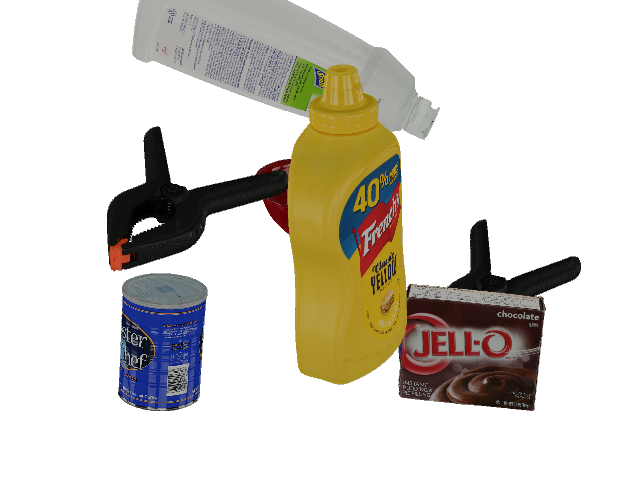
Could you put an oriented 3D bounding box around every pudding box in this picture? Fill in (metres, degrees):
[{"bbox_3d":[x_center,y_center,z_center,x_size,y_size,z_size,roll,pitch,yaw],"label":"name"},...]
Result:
[{"bbox_3d":[0.122,0.086,0.870,0.113,0.090,0.039,4,21,7],"label":"pudding box"}]

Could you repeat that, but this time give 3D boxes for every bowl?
[{"bbox_3d":[0.001,-0.040,1.234,0.162,0.055,0.162,6,27,-3],"label":"bowl"}]

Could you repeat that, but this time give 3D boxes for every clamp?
[{"bbox_3d":[-0.151,-0.042,1.046,0.165,0.036,0.209,24,41,21],"label":"clamp"},{"bbox_3d":[0.166,0.044,1.065,0.120,0.039,0.171,28,51,36],"label":"clamp"}]

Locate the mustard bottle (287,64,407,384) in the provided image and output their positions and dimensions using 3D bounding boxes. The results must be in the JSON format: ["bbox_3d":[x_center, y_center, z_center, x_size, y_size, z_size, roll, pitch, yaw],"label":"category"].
[{"bbox_3d":[0.017,-0.014,0.657,0.058,0.192,0.096,13,32,30],"label":"mustard bottle"}]

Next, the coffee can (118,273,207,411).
[{"bbox_3d":[-0.194,0.123,1.306,0.103,0.140,0.103,5,18,-2],"label":"coffee can"}]

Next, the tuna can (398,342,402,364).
[{"bbox_3d":[0.121,0.129,1.250,0.034,0.086,0.086,-5,-2,24],"label":"tuna can"}]

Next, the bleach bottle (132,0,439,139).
[{"bbox_3d":[-0.025,-0.143,0.870,0.251,0.068,0.103,25,-33,0],"label":"bleach bottle"}]
